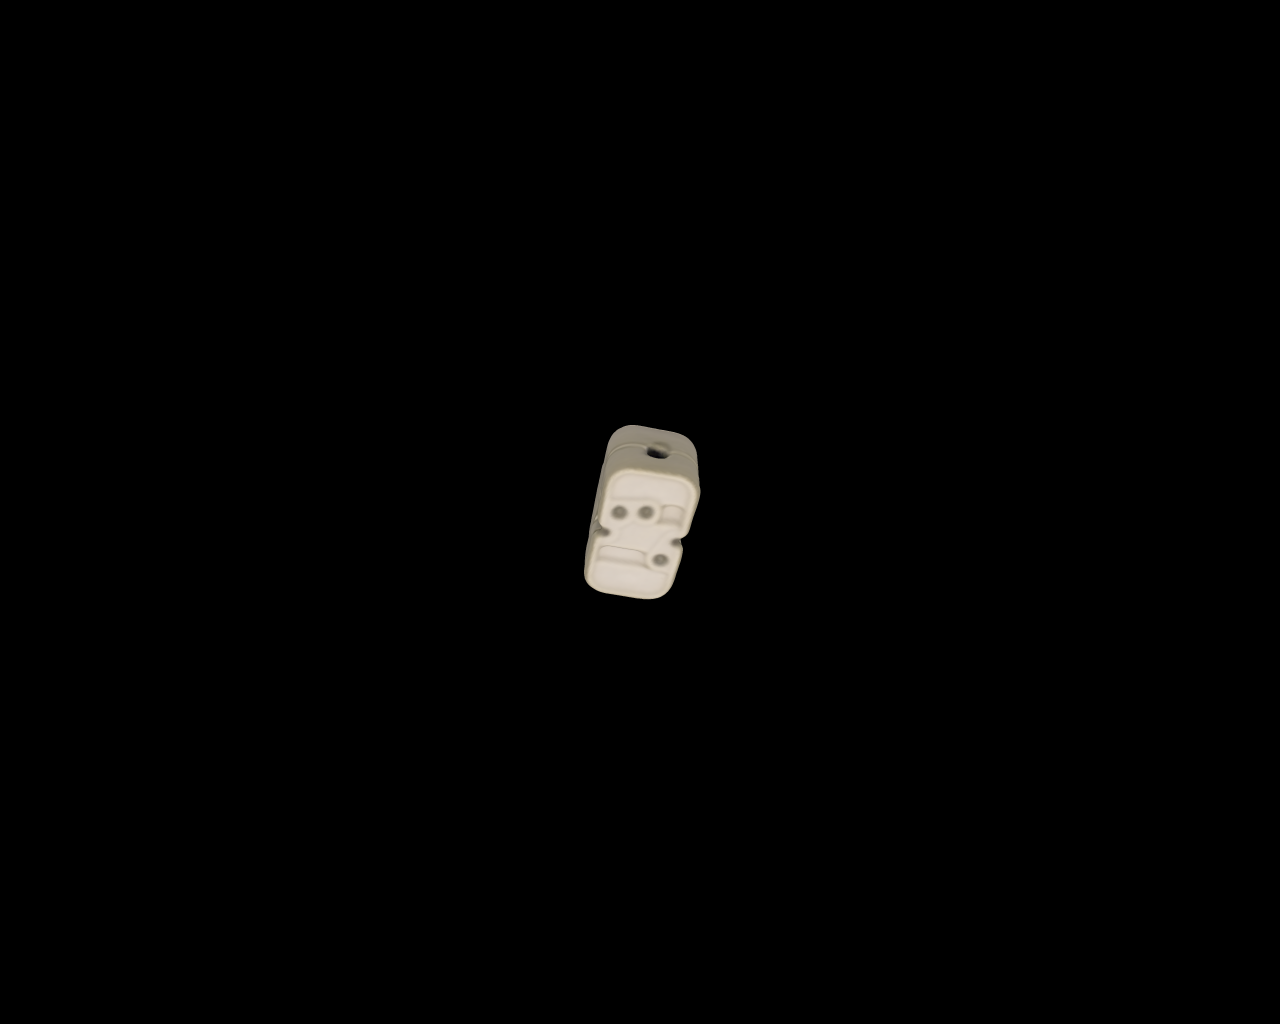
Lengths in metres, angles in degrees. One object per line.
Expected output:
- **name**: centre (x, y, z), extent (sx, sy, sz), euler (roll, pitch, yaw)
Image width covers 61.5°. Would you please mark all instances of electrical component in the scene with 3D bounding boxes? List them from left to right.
- **electrical component**: centre (0.001, -0.003, 0.650), extent (0.054, 0.095, 0.059), euler (9, 36, -7)
